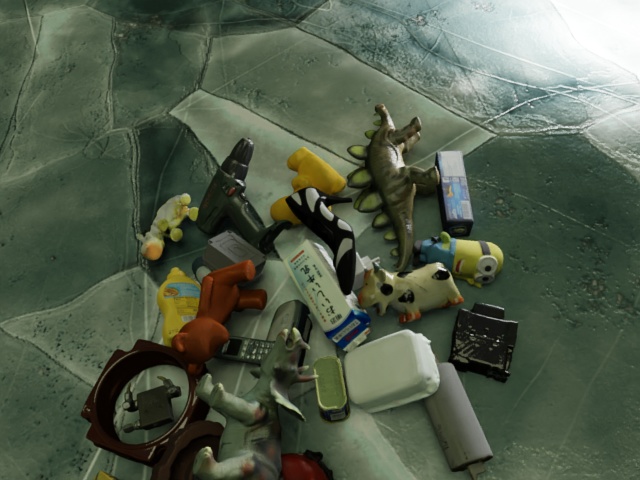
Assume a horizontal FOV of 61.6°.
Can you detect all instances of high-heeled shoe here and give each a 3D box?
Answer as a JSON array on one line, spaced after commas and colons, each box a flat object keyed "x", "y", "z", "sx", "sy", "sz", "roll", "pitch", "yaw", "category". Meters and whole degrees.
[{"x": -0.002, "y": -0.003, "z": 1.072, "sx": 0.145, "sy": 0.086, "sz": 0.249, "roll": -3, "pitch": 57, "yaw": 6, "category": "high-heeled shoe"}]

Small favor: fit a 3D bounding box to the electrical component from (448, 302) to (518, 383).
[{"x": 0.309, "y": 0.187, "z": 1.018, "sx": 0.115, "sy": 0.058, "sz": 0.134, "roll": 13, "pitch": 60, "yaw": 11, "category": "electrical component"}]

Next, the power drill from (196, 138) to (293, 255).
[{"x": -0.160, "y": -0.078, "z": 1.169, "sx": 0.207, "sy": 0.086, "sz": 0.232, "roll": 41, "pitch": 106, "yaw": 10, "category": "power drill"}]

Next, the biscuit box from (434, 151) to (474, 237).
[{"x": 0.297, "y": -0.104, "z": 1.203, "sx": 0.059, "sy": 0.062, "sz": 0.203, "roll": -1, "pitch": 58, "yaw": 3, "category": "biscuit box"}]

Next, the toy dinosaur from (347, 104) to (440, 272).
[{"x": 0.164, "y": -0.126, "z": 1.212, "sx": 0.199, "sy": 0.105, "sz": 0.471, "roll": -13, "pitch": 61, "yaw": 5, "category": "toy dinosaur"}]

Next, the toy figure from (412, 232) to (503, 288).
[{"x": 0.284, "y": 0.033, "z": 1.107, "sx": 0.180, "sy": 0.082, "sz": 0.089, "roll": 11, "pitch": 61, "yaw": 15, "category": "toy figure"}]

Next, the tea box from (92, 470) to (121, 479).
[{"x": -0.306, "y": 0.460, "z": 0.876, "sx": 0.170, "sy": 0.098, "sz": 0.068, "roll": 27, "pitch": 63, "yaw": 22, "category": "tea box"}]

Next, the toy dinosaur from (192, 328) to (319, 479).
[{"x": -0.116, "y": 0.336, "z": 0.841, "sx": 0.192, "sy": 0.131, "sz": 0.405, "roll": 27, "pitch": 54, "yaw": -22, "category": "toy dinosaur"}]

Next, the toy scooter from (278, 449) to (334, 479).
[{"x": 0.001, "y": 0.420, "z": 0.886, "sx": 0.135, "sy": 0.075, "sz": 0.184, "roll": -29, "pitch": 62, "yaw": -12, "category": "toy scooter"}]

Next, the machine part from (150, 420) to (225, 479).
[{"x": -0.190, "y": 0.391, "z": 0.889, "sx": 0.179, "sy": 0.056, "sz": 0.179, "roll": 9, "pitch": 70, "yaw": -27, "category": "machine part"}]

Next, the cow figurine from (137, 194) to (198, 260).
[{"x": -0.354, "y": -0.028, "z": 1.206, "sx": 0.098, "sy": 0.068, "sz": 0.167, "roll": 3, "pitch": 49, "yaw": 45, "category": "cow figurine"}]

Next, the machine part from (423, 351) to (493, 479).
[{"x": 0.230, "y": 0.306, "z": 0.937, "sx": 0.079, "sy": 0.079, "sz": 0.243, "roll": -15, "pitch": 58, "yaw": -5, "category": "machine part"}]

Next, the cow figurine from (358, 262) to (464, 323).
[{"x": 0.166, "y": 0.095, "z": 1.044, "sx": 0.195, "sy": 0.085, "sz": 0.127, "roll": -15, "pitch": 77, "yaw": -14, "category": "cow figurine"}]

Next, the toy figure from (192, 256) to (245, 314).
[{"x": -0.213, "y": 0.096, "z": 1.125, "sx": 0.058, "sy": 0.064, "sz": 0.155, "roll": -17, "pitch": 49, "yaw": -41, "category": "toy figure"}]

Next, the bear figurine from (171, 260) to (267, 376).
[{"x": -0.185, "y": 0.142, "z": 0.984, "sx": 0.132, "sy": 0.120, "sz": 0.196, "roll": -8, "pitch": 37, "yaw": 14, "category": "bear figurine"}]

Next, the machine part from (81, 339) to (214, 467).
[{"x": -0.313, "y": 0.297, "z": 0.988, "sx": 0.201, "sy": 0.087, "sz": 0.201, "roll": 14, "pitch": 58, "yaw": 14, "category": "machine part"}]

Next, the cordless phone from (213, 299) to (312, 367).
[{"x": -0.116, "y": 0.184, "z": 1.047, "sx": 0.184, "sy": 0.088, "sz": 0.146, "roll": 5, "pitch": 58, "yaw": 16, "category": "cordless phone"}]

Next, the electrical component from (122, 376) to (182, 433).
[{"x": -0.289, "y": 0.279, "z": 0.920, "sx": 0.102, "sy": 0.045, "sz": 0.078, "roll": -12, "pitch": 56, "yaw": -3, "category": "electrical component"}]

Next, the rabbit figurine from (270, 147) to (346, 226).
[{"x": -0.031, "y": -0.094, "z": 1.216, "sx": 0.173, "sy": 0.121, "sz": 0.162, "roll": -45, "pitch": 73, "yaw": -6, "category": "rabbit figurine"}]
